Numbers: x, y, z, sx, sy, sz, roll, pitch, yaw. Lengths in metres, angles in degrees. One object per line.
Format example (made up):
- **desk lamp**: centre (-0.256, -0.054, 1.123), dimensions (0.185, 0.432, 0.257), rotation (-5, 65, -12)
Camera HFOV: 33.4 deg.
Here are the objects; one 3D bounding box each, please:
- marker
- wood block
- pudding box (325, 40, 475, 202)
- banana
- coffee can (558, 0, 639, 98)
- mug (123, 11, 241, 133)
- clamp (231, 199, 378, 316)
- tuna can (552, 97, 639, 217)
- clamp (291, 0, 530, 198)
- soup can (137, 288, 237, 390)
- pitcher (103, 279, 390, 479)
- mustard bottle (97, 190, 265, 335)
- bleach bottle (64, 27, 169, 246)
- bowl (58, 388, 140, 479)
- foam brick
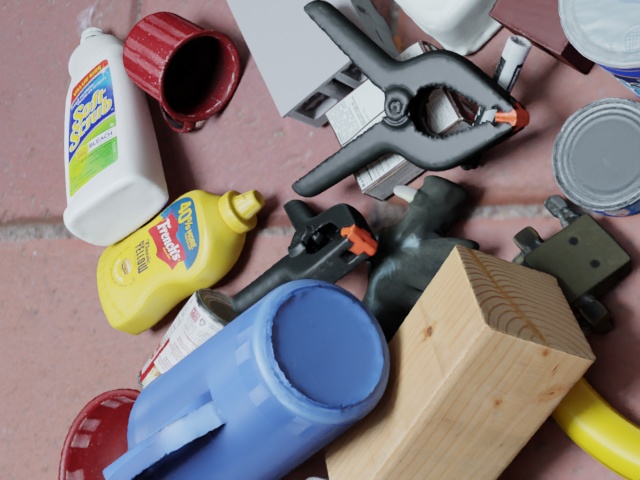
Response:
- **marker**: centre (0.135, -0.105, 0.841), dimensions (0.020, 0.020, 0.121), rotation (48, 135, 32)
- **wood block**: centre (0.091, 0.118, 0.770), dimensions (0.206, 0.090, 0.091), rotation (-59, 25, 30)
- **pudding box**: centre (0.068, -0.101, 0.906), dimensions (0.114, 0.039, 0.090), rotation (-37, 63, 26)
- **banana**: centre (0.221, 0.133, 0.757), dimensions (0.198, 0.037, 0.069), rotation (24, 80, 35)
- **coffee can**: centre (0.238, -0.149, 0.731), dimensions (0.103, 0.140, 0.103), rotation (-7, 77, 34)
- **mug**: centre (-0.138, -0.162, 1.041), dimensions (0.082, 0.093, 0.117), rotation (35, 135, 39)
- **clamp**: centre (-0.006, 0.001, 0.893), dimensions (0.172, 0.039, 0.120), rotation (-19, 46, 50)
- **tuna can**: centre (0.219, -0.061, 0.794), dimensions (0.086, 0.033, 0.086), rotation (-7, 77, 34)
- **clamp**: centre (0.064, -0.115, 0.851), dimensions (0.210, 0.036, 0.164), rotation (2, 97, 33)
- **soup can**: centre (-0.112, 0.103, 0.976), dimensions (0.069, 0.068, 0.102), rotation (45, 106, 32)
- **pitcher**: centre (-0.057, 0.127, 0.816), dimensions (0.243, 0.145, 0.149), rotation (-43, 26, 52)
- **mustard bottle**: centre (-0.128, 0.008, 1.010), dimensions (0.192, 0.058, 0.096), rotation (-32, 51, 26)
- **bleach bottle**: centre (-0.220, -0.120, 1.078), dimensions (0.103, 0.068, 0.251), rotation (-33, 50, 19)
- **bowl**: centre (-0.171, 0.221, 1.003), dimensions (0.162, 0.055, 0.162), rotation (-8, 77, 34)
- **foam brick**: centre (0.182, -0.174, 0.830), dimensions (0.078, 0.052, 0.051), rotation (40, 104, 33)
